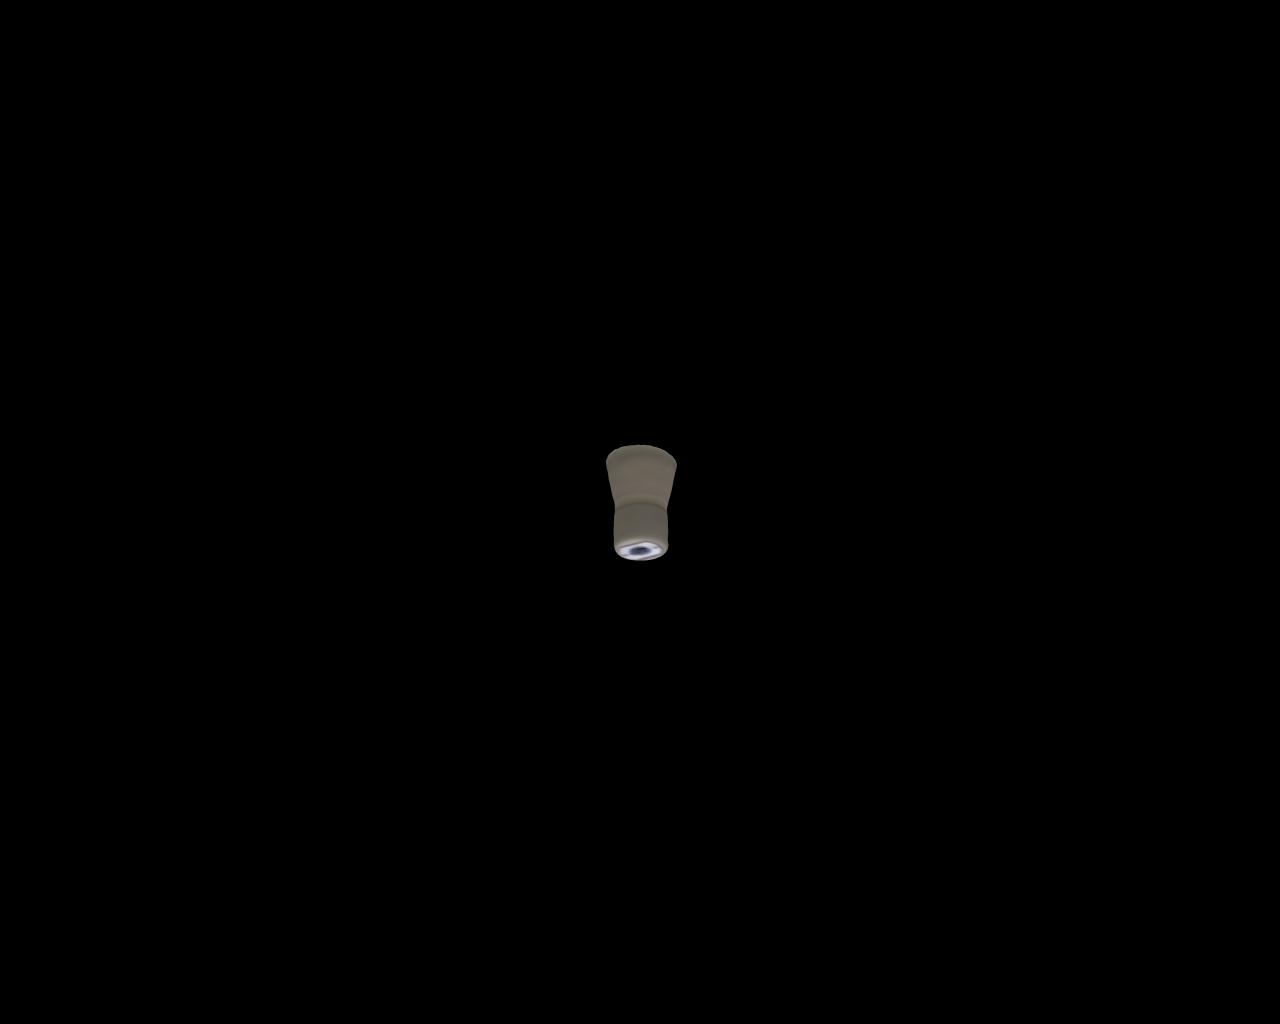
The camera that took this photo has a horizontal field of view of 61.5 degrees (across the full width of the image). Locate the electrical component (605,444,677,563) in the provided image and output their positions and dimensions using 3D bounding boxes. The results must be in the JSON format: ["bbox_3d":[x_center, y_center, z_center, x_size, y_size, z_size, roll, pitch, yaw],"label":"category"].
[{"bbox_3d":[0.001,-0.003,0.650,0.044,0.065,0.044,0,-28,0],"label":"electrical component"}]
